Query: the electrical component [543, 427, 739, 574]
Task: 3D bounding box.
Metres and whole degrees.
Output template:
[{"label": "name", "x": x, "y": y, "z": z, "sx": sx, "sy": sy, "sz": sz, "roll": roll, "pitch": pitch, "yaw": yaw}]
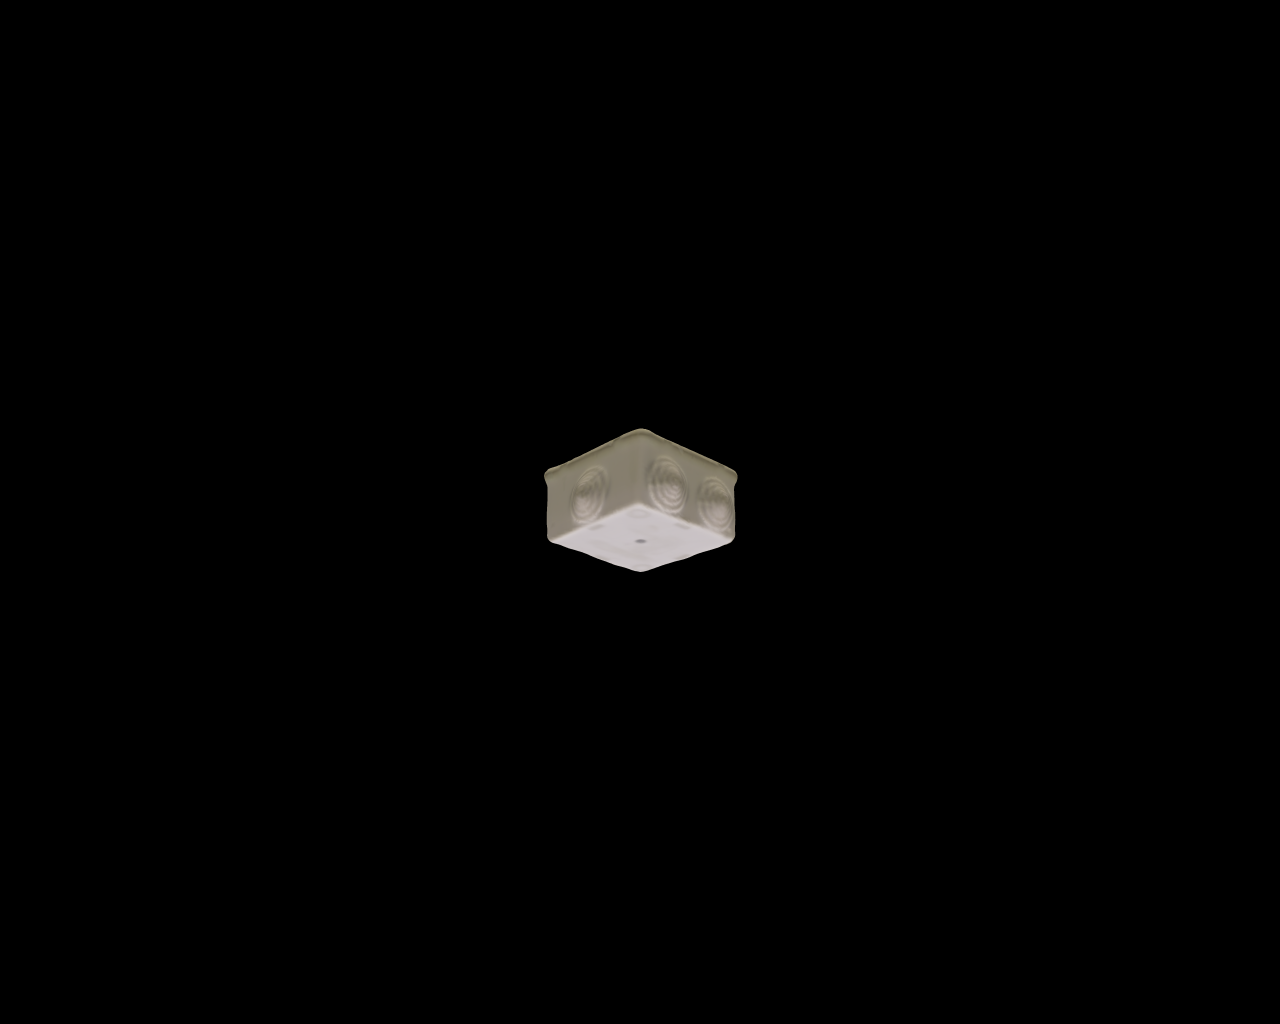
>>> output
[{"label": "electrical component", "x": 0.001, "y": -0.003, "z": 0.650, "sx": 0.099, "sy": 0.048, "sz": 0.100, "roll": -21, "pitch": -31, "yaw": 40}]
